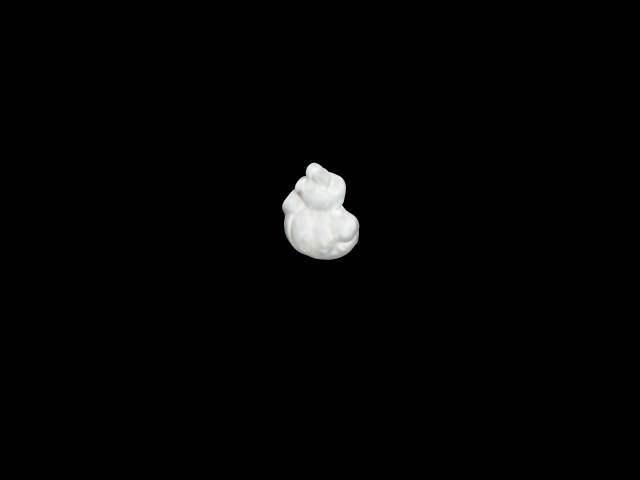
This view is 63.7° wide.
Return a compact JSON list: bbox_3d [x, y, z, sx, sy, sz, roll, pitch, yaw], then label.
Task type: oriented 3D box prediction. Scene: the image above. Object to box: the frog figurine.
[{"bbox_3d":[0.003,-0.043,0.850,0.138,0.124,0.156,36,-22,17],"label":"frog figurine"}]
